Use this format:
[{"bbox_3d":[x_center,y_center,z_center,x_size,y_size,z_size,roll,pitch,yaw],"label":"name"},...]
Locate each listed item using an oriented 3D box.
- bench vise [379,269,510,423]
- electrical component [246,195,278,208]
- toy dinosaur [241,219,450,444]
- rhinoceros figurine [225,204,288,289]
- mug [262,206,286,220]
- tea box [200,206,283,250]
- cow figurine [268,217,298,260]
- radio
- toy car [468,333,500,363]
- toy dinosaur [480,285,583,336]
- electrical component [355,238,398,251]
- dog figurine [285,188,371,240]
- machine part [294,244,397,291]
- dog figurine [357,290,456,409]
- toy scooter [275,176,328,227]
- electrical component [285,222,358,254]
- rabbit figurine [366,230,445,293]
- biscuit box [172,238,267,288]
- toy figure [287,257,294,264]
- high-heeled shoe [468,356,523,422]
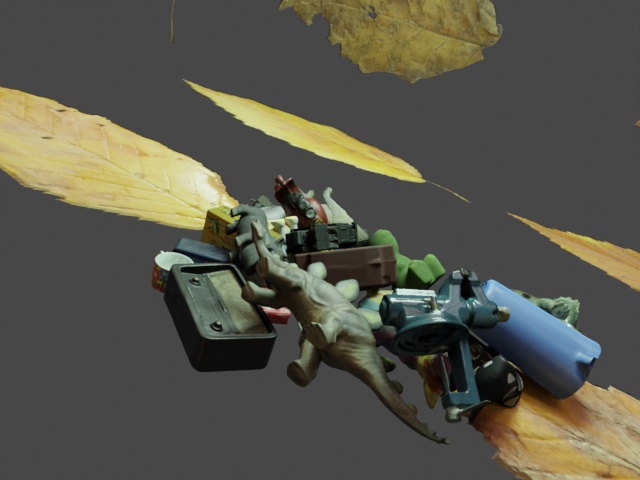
[{"bbox_3d":[0.207,0.164,0.842,0.223,0.128,0.241,11,52,-21],"label":"bench vise"},{"bbox_3d":[-0.160,-0.088,1.478,0.078,0.045,0.102,44,22,-12],"label":"electrical component"},{"bbox_3d":[0.027,0.146,0.861,0.198,0.105,0.471,-11,59,-52],"label":"toy dinosaur"},{"bbox_3d":[-0.122,0.013,1.051,0.112,0.073,0.190,-1,49,-28],"label":"rhinoceros figurine"},{"bbox_3d":[-0.142,-0.034,1.323,0.107,0.080,0.110,-5,35,-23],"label":"mug"},{"bbox_3d":[-0.174,0.003,1.174,0.170,0.098,0.068,26,23,22],"label":"tea box"},{"bbox_3d":[-0.122,0.001,1.229,0.167,0.098,0.068,-7,5,40],"label":"cow figurine"},{"bbox_3d":[-0.177,0.124,0.917,0.131,0.073,0.230,3,26,-32],"label":"radio"},{"bbox_3d":[0.284,0.199,1.117,0.089,0.053,0.202,24,12,-49],"label":"toy car"},{"bbox_3d":[0.437,0.163,1.250,0.405,0.131,0.192,16,5,15],"label":"toy dinosaur"},{"bbox_3d":[0.137,0.030,1.309,0.119,0.074,0.048,-15,8,27],"label":"electrical component"},{"bbox_3d":[0.021,-0.031,1.411,0.172,0.121,0.191,-25,57,-26],"label":"dog figurine"},{"bbox_3d":[0.051,0.061,1.099,0.202,0.087,0.201,-8,-2,1],"label":"machine part"},{"bbox_3d":[0.165,0.195,0.973,0.191,0.108,0.219,13,25,-14],"label":"dog figurine"},{"bbox_3d":[-0.057,-0.096,1.318,0.184,0.075,0.135,44,-7,24],"label":"toy scooter"},{"bbox_3d":[-0.002,-0.003,1.140,0.134,0.058,0.115,-5,-4,-32],"label":"electrical component"},{"bbox_3d":[0.173,0.058,1.220,0.121,0.159,0.170,-21,65,-46],"label":"rabbit figurine"},{"bbox_3d":[-0.198,0.054,1.086,0.203,0.059,0.063,16,24,-5],"label":"biscuit box"},{"bbox_3d":[-0.003,0.022,1.284,0.089,0.082,0.180,9,21,37],"label":"toy figure"},{"bbox_3d":[0.326,0.231,0.950,0.086,0.145,0.248,31,27,27],"label":"high-heeled shoe"}]
